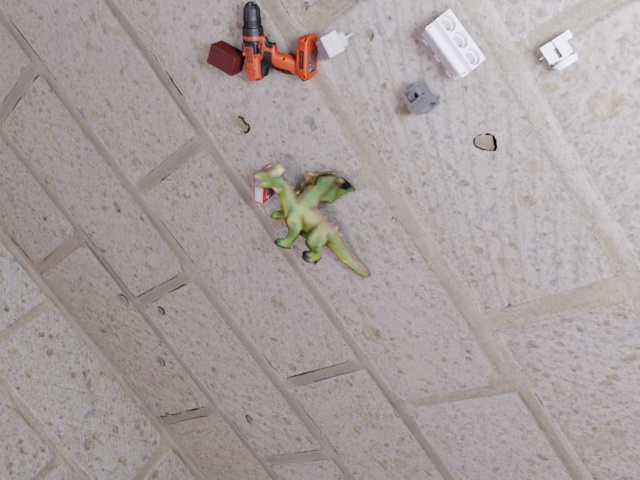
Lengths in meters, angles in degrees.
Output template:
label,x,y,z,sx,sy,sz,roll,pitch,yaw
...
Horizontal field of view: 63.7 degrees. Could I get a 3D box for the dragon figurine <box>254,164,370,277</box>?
label,x,y,z,sx,sy,sz,roll,pitch,yaw
dragon figurine,0.004,-0.069,1.371,0.409,0.125,0.238,26,124,-8
